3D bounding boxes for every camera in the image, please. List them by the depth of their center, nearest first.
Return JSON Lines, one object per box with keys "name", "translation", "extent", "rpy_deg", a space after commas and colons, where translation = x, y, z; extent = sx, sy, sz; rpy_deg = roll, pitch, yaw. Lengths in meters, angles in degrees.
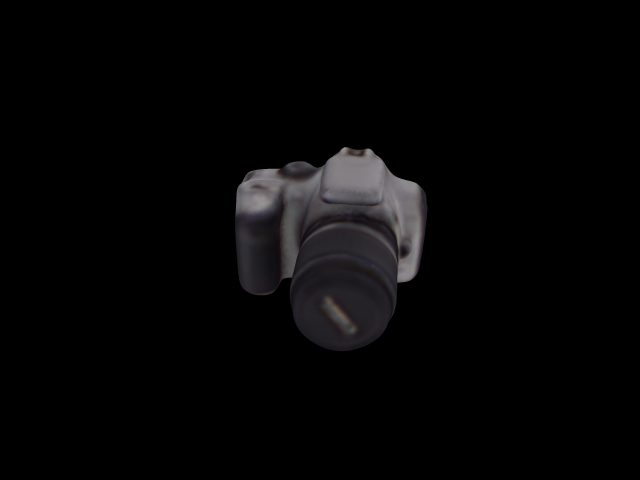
{"name": "camera", "translation": [0.004, 0.001, 0.400], "extent": [0.143, 0.101, 0.137], "rpy_deg": [4, 33, 6]}
